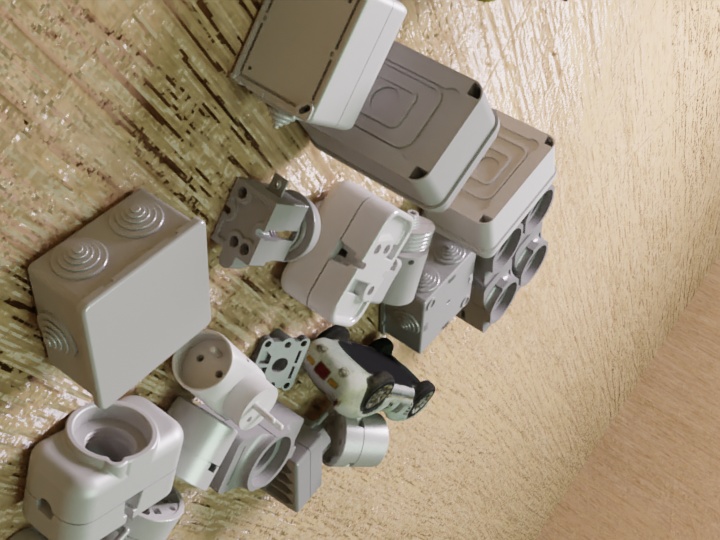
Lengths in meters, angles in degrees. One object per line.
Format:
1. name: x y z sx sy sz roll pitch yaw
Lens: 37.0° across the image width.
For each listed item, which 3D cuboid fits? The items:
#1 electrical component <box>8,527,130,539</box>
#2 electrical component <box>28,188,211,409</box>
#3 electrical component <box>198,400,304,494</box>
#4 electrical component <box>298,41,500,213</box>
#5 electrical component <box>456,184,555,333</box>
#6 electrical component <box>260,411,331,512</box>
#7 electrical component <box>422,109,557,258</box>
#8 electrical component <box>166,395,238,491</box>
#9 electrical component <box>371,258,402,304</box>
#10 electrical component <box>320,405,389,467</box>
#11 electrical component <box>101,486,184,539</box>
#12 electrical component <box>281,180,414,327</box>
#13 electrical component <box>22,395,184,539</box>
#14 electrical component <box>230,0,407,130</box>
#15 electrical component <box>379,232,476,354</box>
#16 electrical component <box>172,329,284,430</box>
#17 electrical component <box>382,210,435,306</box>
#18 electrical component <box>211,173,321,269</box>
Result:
1. electrical component: -0.181 0.190 0.685 0.079 0.077 0.044 -48 155 -22
2. electrical component: -0.132 0.014 0.598 0.100 0.048 0.099 -41 152 -34
3. electrical component: -0.089 0.132 0.827 0.089 0.056 0.050 -9 127 -61
4. electrical component: 0.024 -0.096 0.691 0.078 0.113 0.057 -55 154 -6
5. electrical component: 0.137 -0.028 1.077 0.105 0.060 0.186 -48 156 -22
6. electrical component: -0.051 0.155 0.946 0.075 0.047 0.083 -46 155 -33
7. electrical component: 0.113 -0.076 0.946 0.113 0.078 0.057 -49 153 -20
8. electrical component: -0.119 0.120 0.755 0.047 0.055 0.055 -58 158 -10
9. electrical component: 0.000 0.000 0.859 0.081 0.042 0.064 -60 161 7
10. electrical component: -0.006 0.153 0.981 0.047 0.055 0.055 10 114 -29
11. electrical component: -0.157 0.173 0.745 0.055 0.055 0.047 -6 129 -62
12. electrical component: -0.013 -0.014 0.791 0.095 0.059 0.054 -59 157 5
13. electrical component: -0.159 0.122 0.674 0.095 0.054 0.059 -28 143 -50
14. electrical component: -0.024 -0.125 0.623 0.061 0.062 0.096 -2 121 -63
15. electrical component: 0.064 0.019 1.003 0.100 0.048 0.099 -45 155 -29
16. electrical component: -0.084 0.084 0.745 0.043 0.079 0.077 -49 156 -9
17. electrical component: 0.035 -0.015 0.908 0.043 0.043 0.081 -31 145 -47
18. electrical component: -0.058 -0.030 0.699 0.055 0.048 0.066 3 117 -56
